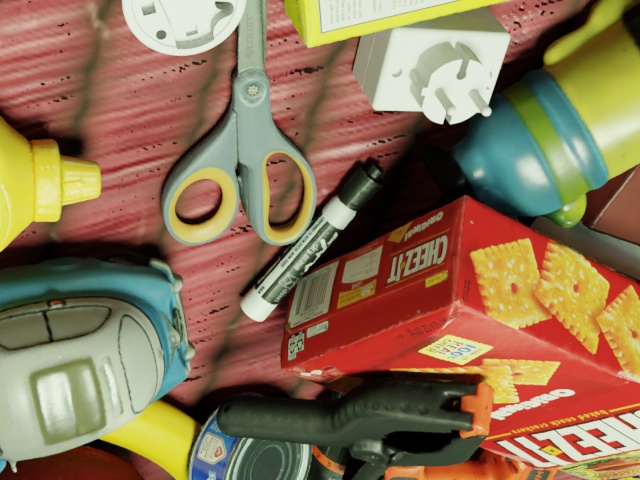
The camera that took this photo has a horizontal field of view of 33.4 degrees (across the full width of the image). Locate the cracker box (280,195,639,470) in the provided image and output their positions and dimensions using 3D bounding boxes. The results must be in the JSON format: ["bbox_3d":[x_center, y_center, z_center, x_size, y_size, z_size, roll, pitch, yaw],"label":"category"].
[{"bbox_3d":[0.108,0.067,0.624,0.213,0.072,0.164,25,150,-26],"label":"cracker box"}]

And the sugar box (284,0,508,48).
[{"bbox_3d":[0.068,-0.158,0.504,0.176,0.048,0.093,-16,132,-12],"label":"sugar box"}]

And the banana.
[{"bbox_3d":[-0.117,0.127,0.680,0.070,0.037,0.197,-37,131,9],"label":"banana"}]

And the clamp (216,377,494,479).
[{"bbox_3d":[0.036,0.116,0.622,0.172,0.039,0.120,-11,148,39],"label":"clamp"}]

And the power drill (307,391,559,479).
[{"bbox_3d":[0.078,0.149,0.759,0.187,0.057,0.185,3,131,-19],"label":"power drill"}]

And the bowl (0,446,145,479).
[{"bbox_3d":[-0.161,0.170,0.667,0.162,0.055,0.162,2,145,1],"label":"bowl"}]

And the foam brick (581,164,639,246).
[{"bbox_3d":[0.192,-0.031,0.650,0.078,0.053,0.051,16,121,-30],"label":"foam brick"}]

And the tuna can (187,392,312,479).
[{"bbox_3d":[-0.044,0.144,0.693,0.085,0.034,0.086,-20,117,-46],"label":"tuna can"}]

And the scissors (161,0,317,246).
[{"bbox_3d":[-0.053,-0.068,0.554,0.096,0.016,0.202,-19,132,-4],"label":"scissors"}]

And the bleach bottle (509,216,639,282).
[{"bbox_3d":[0.173,0.035,0.695,0.250,0.068,0.103,18,125,-28],"label":"bleach bottle"}]

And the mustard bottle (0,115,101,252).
[{"bbox_3d":[-0.201,-0.027,0.505,0.191,0.058,0.096,-2,129,-18],"label":"mustard bottle"}]

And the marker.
[{"bbox_3d":[-0.004,0.001,0.628,0.020,0.020,0.121,26,115,-35],"label":"marker"}]

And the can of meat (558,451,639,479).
[{"bbox_3d":[0.226,0.148,0.793,0.083,0.057,0.102,22,149,-31],"label":"can of meat"}]
